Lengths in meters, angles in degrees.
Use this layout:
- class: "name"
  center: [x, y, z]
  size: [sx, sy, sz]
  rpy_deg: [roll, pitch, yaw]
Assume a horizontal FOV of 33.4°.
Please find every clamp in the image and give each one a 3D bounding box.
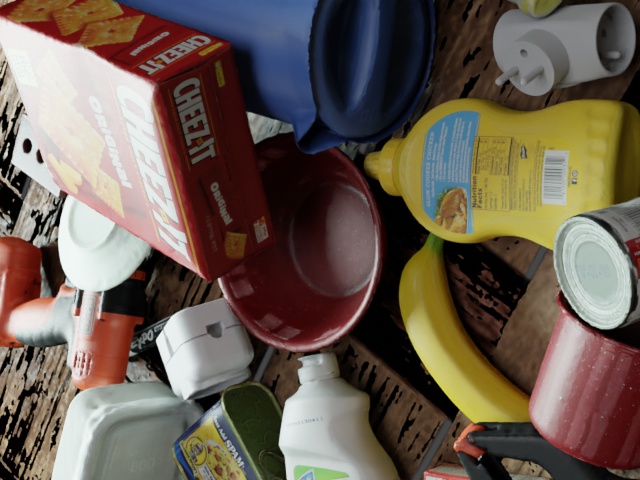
- class: "clamp"
  center: [0.168, 0.161, 0.662]
  size: [0.171, 0.039, 0.120]
  rpy_deg: [39, 106, 8]

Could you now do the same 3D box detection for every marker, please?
- class: "marker"
  center: [-0.152, 0.087, 0.942]
  size: [0.121, 0.020, 0.020]
  rpy_deg: [-26, 77, 36]

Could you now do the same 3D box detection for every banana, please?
- class: "banana"
  center: [0.107, 0.081, 0.726]
  size: [0.070, 0.037, 0.198]
  rpy_deg: [-45, 66, 32]

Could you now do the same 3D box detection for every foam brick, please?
- class: "foam brick"
  center: [-0.235, -0.077, 0.977]
  size: [0.078, 0.051, 0.053]
  rpy_deg: [32, 112, 32]

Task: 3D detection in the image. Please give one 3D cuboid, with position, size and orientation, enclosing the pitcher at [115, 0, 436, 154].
- class: "pitcher"
  center: [-0.042, -0.163, 0.781]
  size: [0.243, 0.149, 0.145]
  rpy_deg: [17, 124, 40]

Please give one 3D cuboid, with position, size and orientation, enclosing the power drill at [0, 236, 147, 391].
- class: "power drill"
  center: [-0.232, 0.038, 0.971]
  size: [0.188, 0.057, 0.184]
  rpy_deg: [4, 81, 41]

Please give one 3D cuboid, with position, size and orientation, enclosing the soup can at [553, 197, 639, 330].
- class: "soup can"
  center: [0.192, 0.004, 0.600]
  size: [0.069, 0.102, 0.068]
  rpy_deg: [48, 147, 46]

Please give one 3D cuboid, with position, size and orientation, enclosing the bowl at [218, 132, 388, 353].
- class: "bowl"
  center: [-0.005, 0.001, 0.798]
  size: [0.162, 0.055, 0.162]
  rpy_deg: [3, 94, 38]

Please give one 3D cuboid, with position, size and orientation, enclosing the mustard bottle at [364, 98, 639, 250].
- class: "mustard bottle"
  center: [0.110, -0.045, 0.701]
  size: [0.192, 0.058, 0.096]
  rpy_deg: [7, 98, 38]

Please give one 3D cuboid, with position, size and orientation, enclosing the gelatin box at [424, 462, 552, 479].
- class: "gelatin box"
  center: [0.115, 0.196, 0.732]
  size: [0.089, 0.030, 0.073]
  rpy_deg: [0, 94, 37]

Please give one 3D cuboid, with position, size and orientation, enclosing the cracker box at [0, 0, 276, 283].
- class: "cracker box"
  center: [-0.138, -0.083, 0.776]
  size: [0.214, 0.072, 0.164]
  rpy_deg: [28, 142, 41]

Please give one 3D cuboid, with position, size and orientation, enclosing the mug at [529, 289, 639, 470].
- class: "mug"
  center: [0.187, 0.086, 0.641]
  size: [0.117, 0.093, 0.081]
  rpy_deg: [15, 111, 0]

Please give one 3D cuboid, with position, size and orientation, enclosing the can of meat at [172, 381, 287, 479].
- class: "can of meat"
  center: [-0.063, 0.179, 0.855]
  size: [0.084, 0.057, 0.102]
  rpy_deg: [-44, 67, 33]

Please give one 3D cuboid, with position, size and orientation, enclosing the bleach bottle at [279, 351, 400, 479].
- class: "bleach bottle"
  center: [0.029, 0.206, 0.778]
  size: [0.103, 0.068, 0.251]
  rpy_deg: [-17, 80, 30]
